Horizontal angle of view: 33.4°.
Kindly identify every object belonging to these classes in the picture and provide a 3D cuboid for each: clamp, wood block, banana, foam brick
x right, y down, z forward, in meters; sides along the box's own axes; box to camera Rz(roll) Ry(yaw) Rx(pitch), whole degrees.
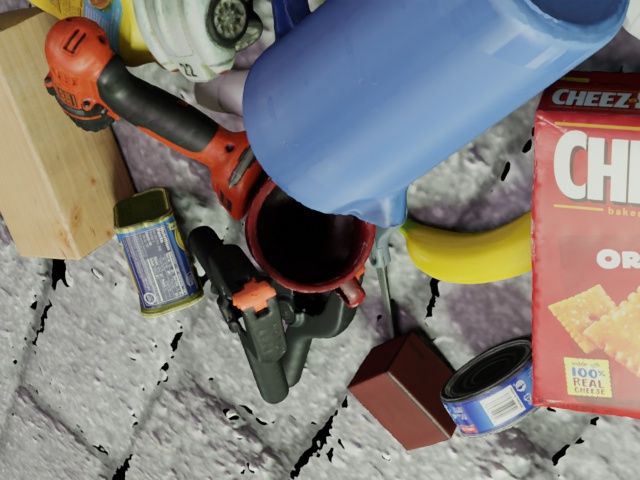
[{"bbox_3d":[-0.063,0.043,0.829,0.164,0.036,0.210,62,169,10],"label":"clamp"},{"bbox_3d":[-0.028,0.049,0.910,0.120,0.039,0.172,45,135,2],"label":"clamp"},{"bbox_3d":[-0.248,-0.095,0.949,0.091,0.090,0.206,2,120,38],"label":"wood block"},{"bbox_3d":[0.128,-0.006,0.748,0.198,0.037,0.069,-14,109,43],"label":"banana"},{"bbox_3d":[0.073,0.122,0.861,0.078,0.053,0.051,47,136,-10],"label":"foam brick"}]

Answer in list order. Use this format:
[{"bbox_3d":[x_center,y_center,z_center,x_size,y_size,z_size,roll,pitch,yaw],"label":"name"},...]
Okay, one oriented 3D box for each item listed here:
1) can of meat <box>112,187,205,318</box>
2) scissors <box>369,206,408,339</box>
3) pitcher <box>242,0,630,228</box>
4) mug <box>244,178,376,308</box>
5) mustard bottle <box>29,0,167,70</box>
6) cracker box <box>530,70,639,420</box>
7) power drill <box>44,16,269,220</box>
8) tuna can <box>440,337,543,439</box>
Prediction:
[{"bbox_3d":[-0.144,0.008,0.934,0.102,0.057,0.084,-124,17,-69],"label":"can of meat"},{"bbox_3d":[0.052,0.009,0.809,0.096,0.016,0.202,32,143,63],"label":"scissors"},{"bbox_3d":[0.056,-0.121,0.631,0.149,0.145,0.243,28,152,-19],"label":"pitcher"},{"bbox_3d":[-0.005,0.001,0.801,0.117,0.093,0.081,51,172,-6],"label":"mug"},{"bbox_3d":[-0.167,-0.191,0.839,0.192,0.058,0.096,37,145,13],"label":"mustard bottle"},{"bbox_3d":[0.214,0.012,0.644,0.164,0.072,0.214,6,123,20],"label":"cracker box"},{"bbox_3d":[-0.128,-0.088,0.839,0.187,0.057,0.184,30,169,-1],"label":"power drill"},{"bbox_3d":[0.132,0.108,0.788,0.086,0.086,0.034,-25,100,45],"label":"tuna can"}]
